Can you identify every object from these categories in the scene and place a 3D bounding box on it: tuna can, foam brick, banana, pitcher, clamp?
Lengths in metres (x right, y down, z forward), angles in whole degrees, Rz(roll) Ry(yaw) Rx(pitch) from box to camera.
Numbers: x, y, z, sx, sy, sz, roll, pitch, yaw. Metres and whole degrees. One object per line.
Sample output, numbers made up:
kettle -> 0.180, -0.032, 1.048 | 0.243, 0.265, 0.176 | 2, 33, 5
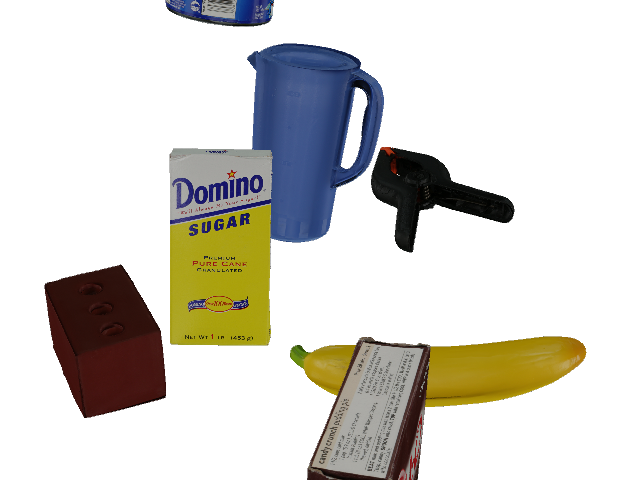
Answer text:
tuna can -> -0.078, -0.193, 0.832 | 0.086, 0.034, 0.086 | 8, 23, -3
foam brick -> -0.133, 0.061, 0.655 | 0.052, 0.051, 0.078 | -14, 36, -23
banana -> 0.075, 0.080, 0.689 | 0.198, 0.037, 0.069 | 0, 26, 6
pitcher -> -0.018, -0.123, 1.372 | 0.144, 0.243, 0.149 | -3, 24, -22
clamp -> 0.110, -0.048, 1.049 | 0.120, 0.039, 0.171 | -7, 34, -12

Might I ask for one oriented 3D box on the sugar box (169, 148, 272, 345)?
sugar box -> -0.091, 0.006, 0.971 | 0.093, 0.176, 0.048 | 0, 13, -3

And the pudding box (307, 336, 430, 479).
pudding box -> 0.021, 0.108, 0.472 | 0.039, 0.090, 0.113 | 8, 25, 9
